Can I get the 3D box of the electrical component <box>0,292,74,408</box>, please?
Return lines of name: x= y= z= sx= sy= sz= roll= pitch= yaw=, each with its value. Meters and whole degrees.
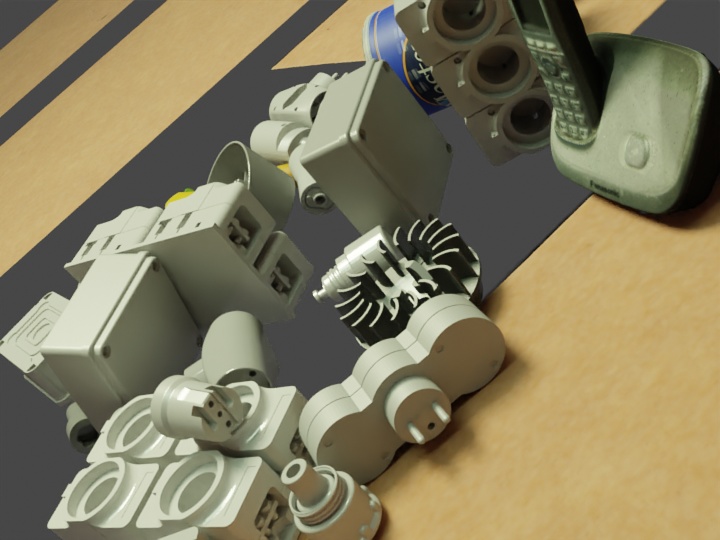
electrical component: x=-0.274 y=0.074 z=0.988 sx=0.078 sy=0.057 sz=0.113 roll=-49 pitch=31 yaw=-17

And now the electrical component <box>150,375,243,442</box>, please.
electrical component: x=-0.102 y=0.088 z=0.673 sx=0.046 sy=0.040 sz=0.040 roll=2 pitch=49 yaw=41

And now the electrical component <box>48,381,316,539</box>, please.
electrical component: x=-0.116 y=0.139 z=0.721 sx=0.186 sy=0.060 sz=0.105 roll=-12 pitch=39 yaw=39

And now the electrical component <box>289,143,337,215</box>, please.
electrical component: x=-0.039 y=-0.079 z=0.954 sx=0.044 sy=0.044 sz=0.065 roll=-31 pitch=36 yaw=14

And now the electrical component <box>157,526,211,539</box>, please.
electrical component: x=-0.118 y=0.200 z=0.645 sx=0.089 sy=0.055 sz=0.050 roll=-24 pitch=33 yaw=24

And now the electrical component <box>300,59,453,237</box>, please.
electrical component: x=0.016 y=-0.089 z=0.838 sx=0.056 sy=0.108 sz=0.108 roll=-22 pitch=34 yaw=32

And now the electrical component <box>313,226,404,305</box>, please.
electrical component: x=0.000 y=0.000 z=0.803 sx=0.078 sy=0.040 sz=0.040 roll=-34 pitch=30 yaw=10

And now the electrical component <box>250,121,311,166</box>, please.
electrical component: x=-0.067 y=-0.121 z=1.039 sx=0.043 sy=0.043 sz=0.081 roll=-50 pitch=32 yaw=-18

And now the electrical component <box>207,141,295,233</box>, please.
electrical component: x=-0.103 y=-0.055 z=0.948 sx=0.099 sy=0.064 sz=0.099 roll=-44 pitch=32 yaw=36

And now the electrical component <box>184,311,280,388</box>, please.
electrical component: x=-0.104 y=0.079 z=0.806 sx=0.079 sy=0.044 sz=0.077 roll=-34 pitch=30 yaw=9

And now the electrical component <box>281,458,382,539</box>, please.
electrical component: x=-0.021 y=0.134 z=0.621 sx=0.048 sy=0.062 sz=0.048 roll=-28 pitch=31 yaw=19

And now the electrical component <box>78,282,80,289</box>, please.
electrical component: x=-0.252 y=0.010 z=1.065 sx=0.043 sy=0.043 sz=0.062 roll=-24 pitch=32 yaw=24

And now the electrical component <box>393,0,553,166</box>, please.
electrical component: x=0.101 y=-0.162 z=0.801 sx=0.089 sy=0.150 sz=0.061 roll=-28 pitch=31 yaw=18

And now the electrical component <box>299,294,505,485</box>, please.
electrical component: x=0.031 y=0.079 z=0.648 sx=0.138 sy=0.052 sz=0.073 roll=-40 pitch=30 yaw=-2

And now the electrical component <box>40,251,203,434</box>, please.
electrical component: x=-0.184 y=0.059 z=0.849 sx=0.056 sy=0.108 sz=0.108 roll=0 pitch=45 yaw=24

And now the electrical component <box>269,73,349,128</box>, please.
electrical component: x=-0.042 y=-0.170 z=1.076 sx=0.079 sy=0.043 sz=0.077 roll=-50 pitch=32 yaw=-18

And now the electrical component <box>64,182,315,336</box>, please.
electrical component: x=-0.141 y=-0.003 z=0.897 sx=0.186 sy=0.105 sz=0.060 roll=-12 pitch=39 yaw=39
